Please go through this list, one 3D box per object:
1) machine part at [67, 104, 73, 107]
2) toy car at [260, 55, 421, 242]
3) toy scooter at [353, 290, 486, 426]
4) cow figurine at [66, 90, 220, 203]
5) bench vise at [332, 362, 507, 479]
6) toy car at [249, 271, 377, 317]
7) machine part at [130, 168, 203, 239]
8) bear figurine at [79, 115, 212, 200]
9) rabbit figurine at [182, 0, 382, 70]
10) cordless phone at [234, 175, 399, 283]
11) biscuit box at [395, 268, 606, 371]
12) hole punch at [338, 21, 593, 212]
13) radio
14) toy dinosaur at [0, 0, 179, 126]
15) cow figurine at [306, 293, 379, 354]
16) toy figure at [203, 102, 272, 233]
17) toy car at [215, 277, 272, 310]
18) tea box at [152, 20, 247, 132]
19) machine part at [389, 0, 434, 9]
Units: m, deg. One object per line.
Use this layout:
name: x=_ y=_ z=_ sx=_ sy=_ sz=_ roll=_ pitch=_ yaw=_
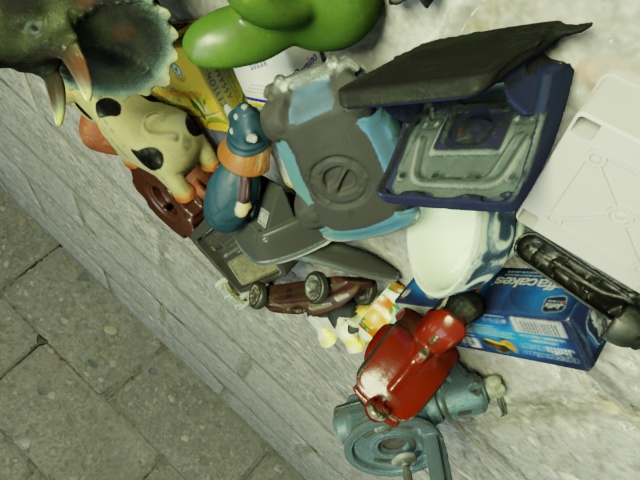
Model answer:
machine part: x=-0.360 y=-0.273 z=0.758 sx=0.079 sy=0.079 sz=0.243 roll=36 pitch=154 yaw=16
toy car: x=0.021 y=-0.083 z=0.455 sx=0.109 sy=0.103 sz=0.161 roll=-15 pitch=123 yaw=22
toy scooter: x=0.076 y=0.120 z=0.500 sx=0.075 sy=0.135 sz=0.183 roll=39 pitch=154 yaw=9
cow figurine: x=-0.208 y=-0.133 z=0.583 sx=0.195 sy=0.085 sz=0.127 roll=33 pitch=160 yaw=27
bench vise: x=0.124 y=0.243 z=0.629 sx=0.224 sy=0.241 sz=0.128 roll=-9 pitch=126 yaw=7
toy car: x=-0.012 y=0.072 z=0.686 sx=0.089 sy=0.053 sz=0.202 roll=10 pitch=167 yaw=-35
machine part: x=-0.250 y=-0.077 z=0.911 sx=0.179 sy=0.056 sz=0.179 roll=35 pitch=153 yaw=21
bear figurine: x=-0.215 y=-0.142 z=0.726 sx=0.196 sy=0.120 sz=0.131 roll=21 pitch=111 yaw=-9
rabbit figurine: x=-0.031 y=-0.190 z=0.358 sx=0.170 sy=0.159 sz=0.121 roll=35 pitch=146 yaw=-15
cordless phone: x=-0.002 y=-0.002 z=0.640 sx=0.184 sy=0.088 sz=0.147 roll=20 pitch=-174 yaw=-24
biscuit box: x=0.168 y=0.066 z=0.515 sx=0.203 sy=0.063 sz=0.059 roll=-1 pitch=128 yaw=55
hole punch: x=0.092 y=-0.080 z=0.347 sx=0.142 sy=0.116 sz=0.092 roll=7 pitch=129 yaw=49
radio: x=-0.109 y=-0.001 z=0.797 sx=0.131 sy=0.073 sz=0.229 roll=48 pitch=153 yaw=-8
toy dinosaur: x=-0.201 y=-0.218 z=0.478 sx=0.192 sy=0.131 sz=0.405 roll=58 pitch=-174 yaw=-22
cow figurine: x=0.043 y=0.103 z=0.746 sx=0.167 sy=0.068 sz=0.098 roll=-4 pitch=120 yaw=56
toy figure: x=-0.084 y=-0.075 z=0.552 sx=0.064 sy=0.058 sz=0.154 roll=34 pitch=131 yaw=8
toy car: x=-0.147 y=0.087 z=1.000 sx=0.073 sy=0.056 sz=0.202 roll=47 pitch=153 yaw=-6
tea box: x=-0.145 y=-0.183 z=0.593 sx=0.170 sy=0.068 sz=0.098 roll=18 pitch=145 yaw=44
machine part: x=0.076 y=-0.187 z=0.308 sx=0.139 sy=0.039 sz=0.084 roll=5 pitch=126 yaw=55
